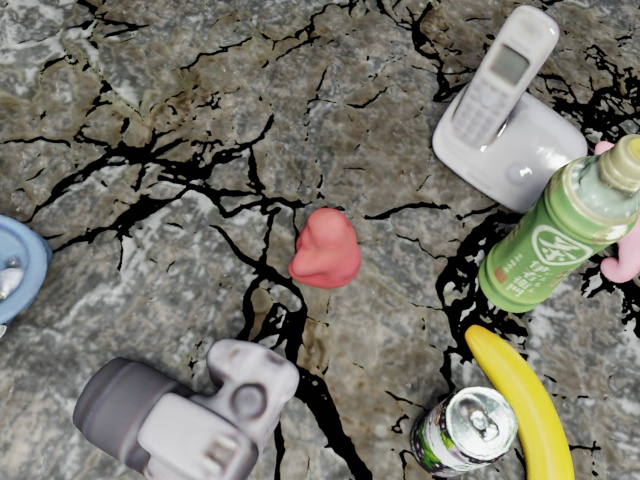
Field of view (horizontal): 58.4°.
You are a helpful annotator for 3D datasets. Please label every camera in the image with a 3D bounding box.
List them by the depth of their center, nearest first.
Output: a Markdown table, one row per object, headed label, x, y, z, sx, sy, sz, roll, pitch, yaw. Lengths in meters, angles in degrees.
| label | x | y | z | sx | sy | sz | roll | pitch | yaw |
| --- | --- | --- | --- | --- | --- | --- | --- | --- | --- |
| camera | -0.104 | 0.130 | 0.434 | 0.136 | 0.101 | 0.143 | 28 | 62 | 7 |

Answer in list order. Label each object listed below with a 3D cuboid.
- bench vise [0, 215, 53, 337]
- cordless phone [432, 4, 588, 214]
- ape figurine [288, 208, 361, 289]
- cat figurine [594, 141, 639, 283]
| label | x | y | z | sx | sy | sz | roll | pitch | yaw |
| --- | --- | --- | --- | --- | --- | --- | --- | --- | --- |
| bench vise | -0.262 | 0.047 | 0.388 | 0.121 | 0.220 | 0.207 | 0 | 62 | -8 |
| cordless phone | 0.203 | -0.124 | 0.564 | 0.147 | 0.185 | 0.094 | 36 | 64 | 12 |
| ape figurine | 0.005 | 0.002 | 0.522 | 0.078 | 0.092 | 0.076 | -39 | 73 | -24 |
| cat figurine | 0.315 | -0.037 | 0.572 | 0.067 | 0.118 | 0.127 | -16 | 65 | -15 |
